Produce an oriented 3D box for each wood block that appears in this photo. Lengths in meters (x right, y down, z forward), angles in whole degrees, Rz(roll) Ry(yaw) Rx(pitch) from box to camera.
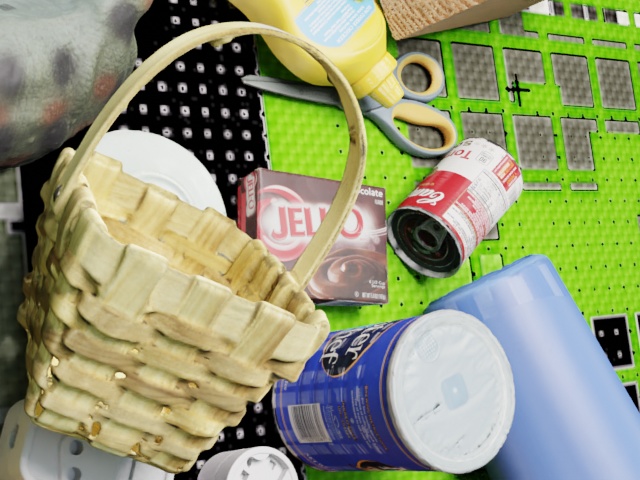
[{"bbox_3d":[0.128,-0.225,0.845,0.205,0.091,0.090,-25,95,-54],"label":"wood block"}]

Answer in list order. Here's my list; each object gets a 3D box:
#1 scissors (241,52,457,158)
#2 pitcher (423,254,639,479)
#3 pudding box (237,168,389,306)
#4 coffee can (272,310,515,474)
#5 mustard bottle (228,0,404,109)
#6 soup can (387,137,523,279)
[{"bbox_3d":[0.031,-0.126,0.841,0.201,0.016,0.096,22,67,-29],"label":"scissors"},{"bbox_3d":[0.177,0.138,0.815,0.144,0.149,0.243,-21,82,-32],"label":"pitcher"},{"bbox_3d":[-0.005,0.001,0.774,0.113,0.039,0.090,7,76,-33],"label":"pudding box"},{"bbox_3d":[0.047,0.106,0.725,0.102,0.141,0.103,8,76,-33],"label":"coffee can"},{"bbox_3d":[-0.008,-0.172,0.786,0.191,0.058,0.096,46,53,-11],"label":"mustard bottle"},{"bbox_3d":[0.108,-0.027,0.841,0.102,0.069,0.068,-45,106,-33],"label":"soup can"}]
